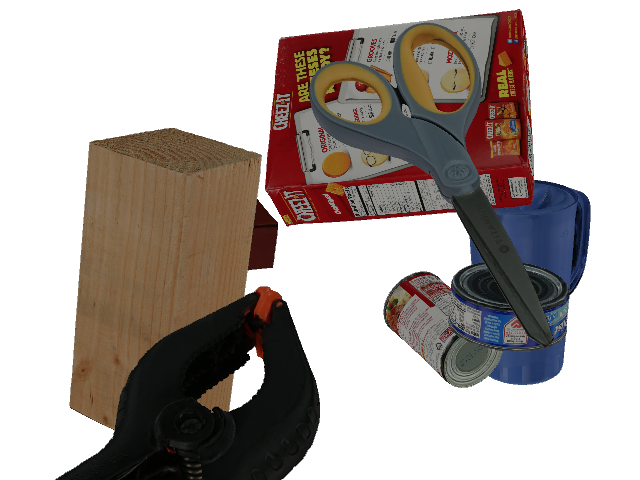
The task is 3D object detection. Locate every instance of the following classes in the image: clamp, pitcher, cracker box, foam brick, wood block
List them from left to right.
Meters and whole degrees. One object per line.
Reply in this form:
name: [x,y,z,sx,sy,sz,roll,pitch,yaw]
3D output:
wood block: [-0.114,0.032,0.777,0.090,0.206,0.090,19,21,28]
clamp: [-0.041,0.087,0.397,0.120,0.039,0.171,24,49,17]
foam brick: [-0.083,-0.010,1.097,0.052,0.051,0.078,-5,30,-24]
cracker box: [0.069,-0.102,0.903,0.214,0.164,0.072,-5,-32,14]
pitcher: [0.260,0.050,1.338,0.149,0.243,0.145,1,22,14]

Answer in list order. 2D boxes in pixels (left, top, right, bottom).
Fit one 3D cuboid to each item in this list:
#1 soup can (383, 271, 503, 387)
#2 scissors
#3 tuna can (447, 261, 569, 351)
soup can: [0.113,0.081,0.984,0.068,0.068,0.102,0,25,-31]
scissors: [0.044,-0.031,0.502,0.096,0.201,0.016,-6,-39,4]
tuna can: [0.136,0.046,0.772,0.086,0.034,0.086,0,22,0]
